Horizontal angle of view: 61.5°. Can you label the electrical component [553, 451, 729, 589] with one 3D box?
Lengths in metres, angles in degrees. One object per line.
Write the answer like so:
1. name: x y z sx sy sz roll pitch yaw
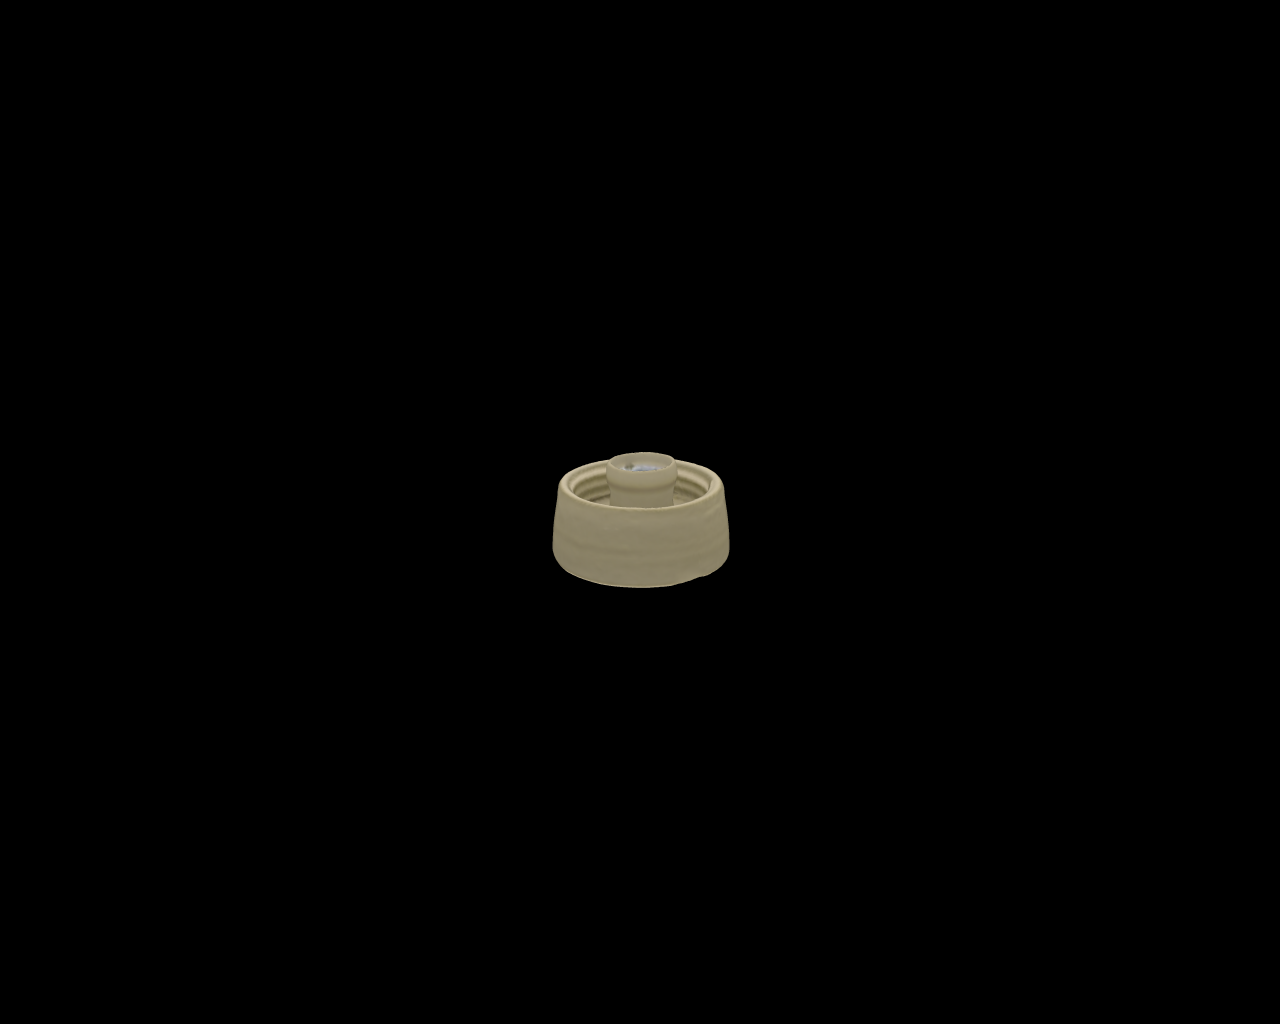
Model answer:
1. electrical component: 0.001 -0.003 0.650 0.108 0.060 0.108 0 20 0
